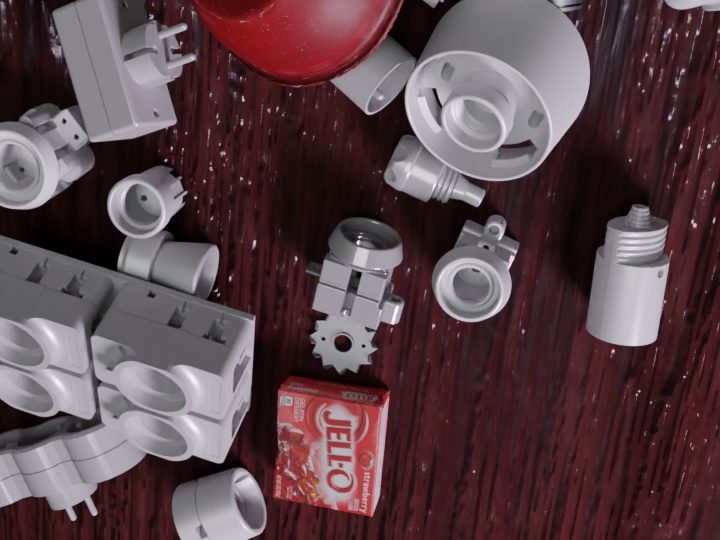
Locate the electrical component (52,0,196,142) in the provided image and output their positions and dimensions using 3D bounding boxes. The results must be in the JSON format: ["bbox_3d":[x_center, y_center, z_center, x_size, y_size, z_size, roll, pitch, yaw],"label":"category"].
[{"bbox_3d":[-0.135,-0.129,0.660,0.076,0.047,0.083,-14,94,24],"label":"electrical component"}]

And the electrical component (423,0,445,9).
[{"bbox_3d":[0.048,-0.202,0.601,0.056,0.050,0.089,36,113,-2],"label":"electrical component"}]

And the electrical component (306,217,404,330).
[{"bbox_3d":[0.000,0.000,0.688,0.066,0.048,0.055,18,120,6],"label":"electrical component"}]

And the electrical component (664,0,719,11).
[{"bbox_3d":[0.206,-0.175,0.572,0.095,0.053,0.059,-12,106,17],"label":"electrical component"}]

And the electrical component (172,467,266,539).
[{"bbox_3d":[-0.099,0.172,0.769,0.047,0.055,0.055,-23,103,16],"label":"electrical component"}]

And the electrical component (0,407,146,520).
[{"bbox_3d":[-0.217,0.151,0.789,0.138,0.052,0.073,-17,105,18],"label":"electrical component"}]

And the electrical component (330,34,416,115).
[{"bbox_3d":[-0.010,-0.135,0.640,0.081,0.043,0.043,44,114,11],"label":"electrical component"}]

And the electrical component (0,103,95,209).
[{"bbox_3d":[-0.216,-0.073,0.705,0.078,0.057,0.058,-33,99,21],"label":"electrical component"}]

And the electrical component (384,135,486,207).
[{"bbox_3d":[0.048,-0.057,0.662,0.061,0.035,0.035,26,113,0],"label":"electrical component"}]

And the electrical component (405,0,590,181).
[{"bbox_3d":[0.078,-0.103,0.623,0.099,0.064,0.099,20,141,17],"label":"electrical component"}]

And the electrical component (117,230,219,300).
[{"bbox_3d":[-0.128,-0.003,0.717,0.055,0.045,0.045,16,112,8],"label":"electrical component"}]

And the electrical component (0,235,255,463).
[{"bbox_3d":[-0.170,0.057,0.717,0.186,0.060,0.105,17,139,7],"label":"electrical component"}]

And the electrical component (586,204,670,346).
[{"bbox_3d":[0.164,0.000,0.651,0.043,0.043,0.081,7,111,10],"label":"electrical component"}]

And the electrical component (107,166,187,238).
[{"bbox_3d":[-0.137,-0.046,0.702,0.040,0.046,0.040,4,110,12],"label":"electrical component"}]

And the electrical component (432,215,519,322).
[{"bbox_3d":[0.071,0.003,0.667,0.048,0.055,0.066,24,113,4],"label":"electrical component"}]
